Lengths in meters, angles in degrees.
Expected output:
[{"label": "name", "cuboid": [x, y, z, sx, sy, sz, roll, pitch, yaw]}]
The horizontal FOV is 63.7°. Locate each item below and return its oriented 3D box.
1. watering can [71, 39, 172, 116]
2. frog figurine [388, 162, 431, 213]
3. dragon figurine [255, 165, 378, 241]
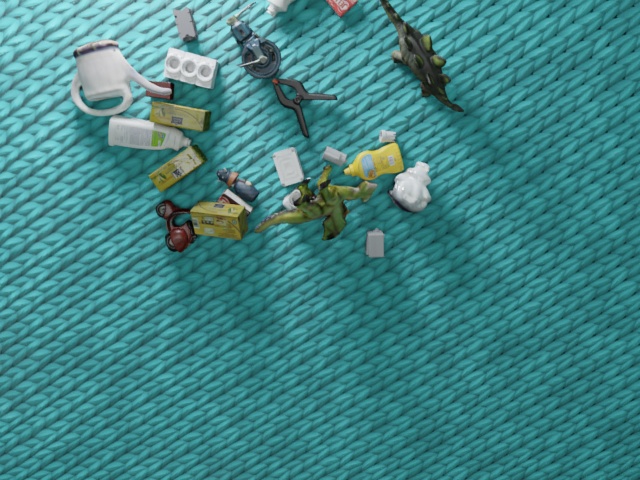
[{"label": "watering can", "cuboid": [-0.631, -0.509, 1.594, 0.347, 0.105, 0.222, -8, 103, 16]}, {"label": "frog figurine", "cuboid": [0.311, -0.173, 1.687, 0.138, 0.124, 0.157, 42, 111, 10]}, {"label": "dragon figurine", "cuboid": [0.005, -0.084, 1.677, 0.411, 0.124, 0.238, -36, 127, -3]}]
